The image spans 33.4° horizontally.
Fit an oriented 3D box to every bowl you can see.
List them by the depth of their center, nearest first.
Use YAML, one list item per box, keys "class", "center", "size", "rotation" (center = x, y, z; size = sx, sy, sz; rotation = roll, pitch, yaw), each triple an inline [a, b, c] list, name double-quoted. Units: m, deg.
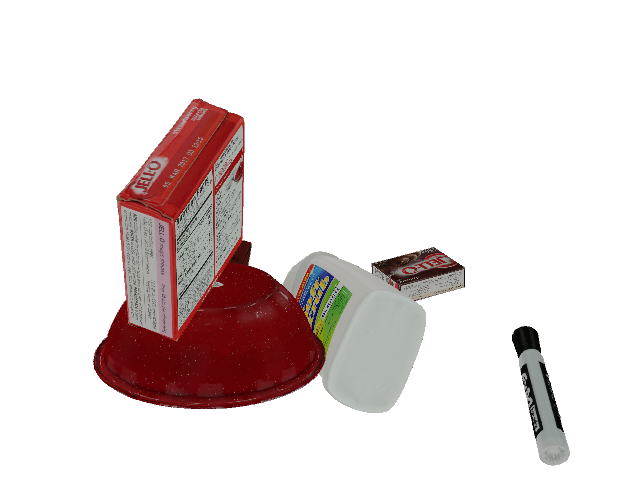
- class: "bowl"
  center: [-0.076, 0.055, 0.736]
  size: [0.162, 0.055, 0.162]
  rotation: [1, 19, -1]

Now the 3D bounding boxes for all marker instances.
- class: "marker"
  center: [0.145, 0.099, 0.711]
  size: [0.020, 0.020, 0.121]
  rotation: [0, 35, 0]

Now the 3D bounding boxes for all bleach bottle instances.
- class: "bleach bottle"
  center: [0.011, 0.069, 0.956]
  size: [0.068, 0.102, 0.251]
  rotation: [22, 1, -19]

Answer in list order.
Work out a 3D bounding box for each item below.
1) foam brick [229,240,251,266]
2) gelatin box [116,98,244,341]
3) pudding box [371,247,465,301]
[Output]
- class: "foam brick"
  center: [-0.117, 0.026, 1.103]
  size: [0.078, 0.051, 0.053]
  rotation: [16, 32, 4]
- class: "gelatin box"
  center: [-0.064, -0.009, 0.497]
  size: [0.030, 0.089, 0.073]
  rotation: [19, 49, 12]
- class: "pudding box"
  center: [0.145, 0.052, 1.587]
  size: [0.113, 0.039, 0.090]
  rotation: [-16, 24, -20]
